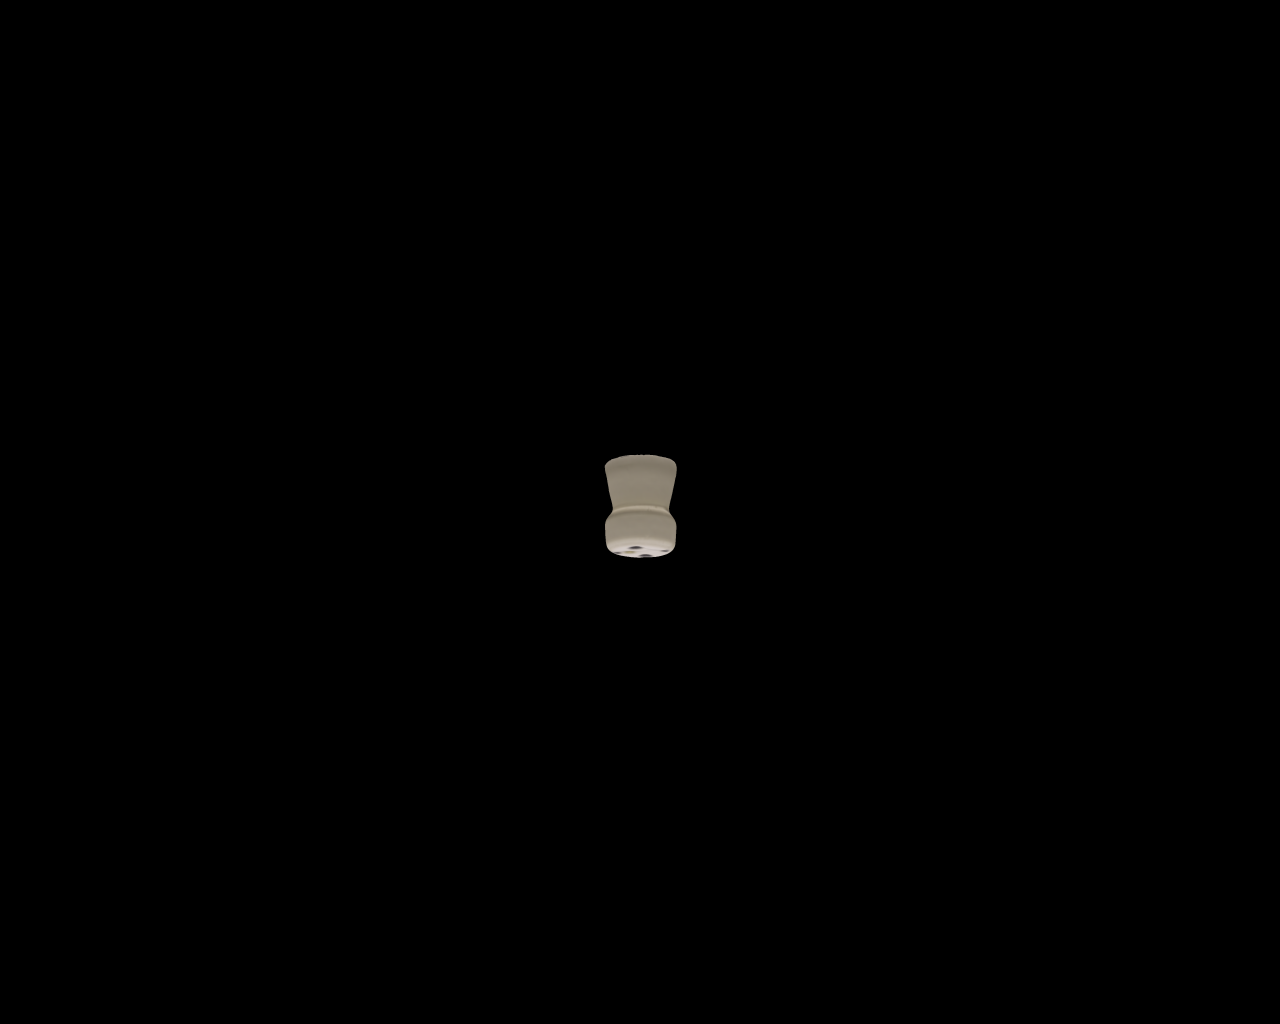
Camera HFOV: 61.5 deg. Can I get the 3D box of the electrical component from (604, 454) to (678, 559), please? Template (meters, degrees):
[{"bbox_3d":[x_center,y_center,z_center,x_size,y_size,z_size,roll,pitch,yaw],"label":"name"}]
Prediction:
[{"bbox_3d":[0.001,-0.003,0.650,0.045,0.055,0.045,0,-14,0],"label":"electrical component"}]
